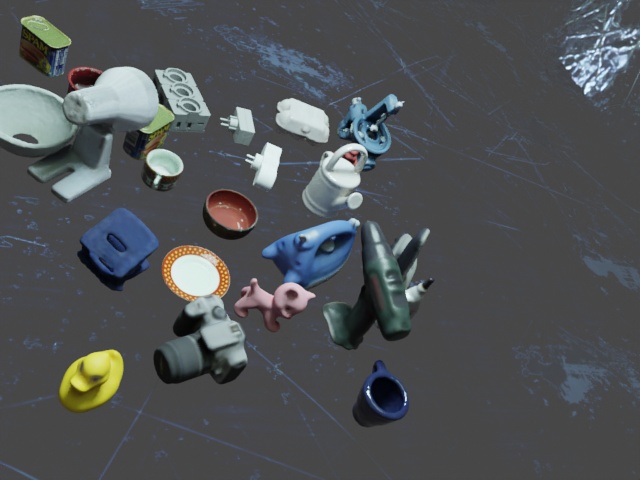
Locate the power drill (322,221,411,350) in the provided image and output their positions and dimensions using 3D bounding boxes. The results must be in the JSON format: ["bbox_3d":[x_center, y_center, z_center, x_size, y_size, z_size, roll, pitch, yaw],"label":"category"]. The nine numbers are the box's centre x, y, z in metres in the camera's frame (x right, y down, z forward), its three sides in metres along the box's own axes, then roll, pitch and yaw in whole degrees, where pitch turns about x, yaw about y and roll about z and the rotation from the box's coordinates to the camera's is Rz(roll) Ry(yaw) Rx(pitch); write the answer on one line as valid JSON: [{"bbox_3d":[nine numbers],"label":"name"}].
[{"bbox_3d":[0.088,0.109,1.110,0.076,0.208,0.229,0,52,-33],"label":"power drill"}]

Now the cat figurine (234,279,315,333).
[{"bbox_3d":[-0.080,0.109,1.065,0.128,0.117,0.067,26,42,-12],"label":"cat figurine"}]

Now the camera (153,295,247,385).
[{"bbox_3d":[-0.202,0.168,0.941,0.137,0.100,0.143,-13,60,-41],"label":"camera"}]

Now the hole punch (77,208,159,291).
[{"bbox_3d":[-0.348,0.015,0.990,0.108,0.091,0.101,42,42,7],"label":"hole punch"}]

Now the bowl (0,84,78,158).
[{"bbox_3d":[-0.548,-0.210,1.074,0.168,0.074,0.167,19,44,-19],"label":"bowl"}]

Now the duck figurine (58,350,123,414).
[{"bbox_3d":[-0.330,0.195,0.842,0.077,0.086,0.105,38,41,2],"label":"duck figurine"}]

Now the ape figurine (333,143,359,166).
[{"bbox_3d":[0.068,-0.213,1.479,0.078,0.092,0.076,29,42,-8],"label":"ape figurine"}]

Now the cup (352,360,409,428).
[{"bbox_3d":[0.098,0.287,1.039,0.092,0.095,0.117,13,46,-24],"label":"cup"}]

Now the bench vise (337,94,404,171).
[{"bbox_3d":[0.127,-0.321,1.521,0.122,0.219,0.207,-13,61,-41],"label":"bench vise"}]

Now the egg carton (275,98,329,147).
[{"bbox_3d":[-0.046,-0.308,1.506,0.151,0.069,0.107,17,45,-21],"label":"egg carton"}]

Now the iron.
[{"bbox_3d":[0.011,0.004,1.205,0.259,0.141,0.118,-22,66,-44],"label":"iron"}]

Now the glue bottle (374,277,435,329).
[{"bbox_3d":[0.183,0.128,1.183,0.078,0.173,0.037,-1,53,-34],"label":"glue bottle"}]

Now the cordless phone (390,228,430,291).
[{"bbox_3d":[0.204,0.027,1.281,0.094,0.185,0.148,35,41,-1],"label":"cordless phone"}]

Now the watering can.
[{"bbox_3d":[0.047,-0.141,1.322,0.101,0.194,0.172,-23,67,-44],"label":"watering can"}]

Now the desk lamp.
[{"bbox_3d":[-0.411,-0.205,1.056,0.118,0.213,0.203,37,41,1],"label":"desk lamp"}]
